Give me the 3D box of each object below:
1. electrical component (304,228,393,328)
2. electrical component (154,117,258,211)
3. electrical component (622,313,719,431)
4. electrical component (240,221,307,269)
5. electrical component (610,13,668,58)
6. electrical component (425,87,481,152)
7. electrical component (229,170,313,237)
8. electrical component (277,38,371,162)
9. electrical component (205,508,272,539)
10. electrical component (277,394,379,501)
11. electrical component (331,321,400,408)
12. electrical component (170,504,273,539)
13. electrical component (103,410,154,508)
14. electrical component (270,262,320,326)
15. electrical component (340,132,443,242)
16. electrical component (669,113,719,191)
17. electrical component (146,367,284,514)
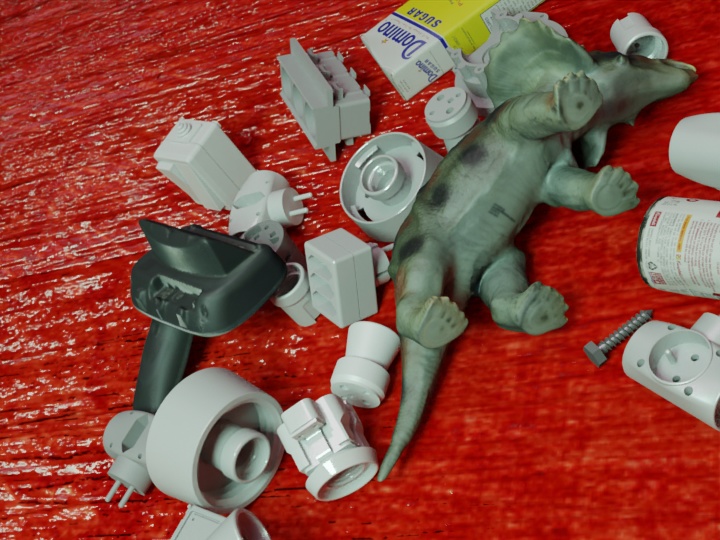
[{"bbox_3d":[0.000,0.000,0.910,0.077,0.065,0.047,-23,34,-27],"label":"electrical component"},{"bbox_3d":[-0.163,-0.110,1.098,0.062,0.096,0.061,13,63,43],"label":"electrical component"},{"bbox_3d":[0.226,0.055,0.701,0.079,0.044,0.077,-47,41,-8],"label":"electrical component"},{"bbox_3d":[-0.081,-0.010,0.986,0.055,0.047,0.055,-20,44,21],"label":"electrical component"},{"bbox_3d":[0.238,-0.195,0.923,0.040,0.040,0.046,-28,36,14],"label":"electrical component"},{"bbox_3d":[0.088,-0.129,0.962,0.045,0.055,0.045,-20,44,21],"label":"electrical component"},{"bbox_3d":[-0.081,-0.057,1.031,0.079,0.043,0.077,-12,48,29],"label":"electrical component"},{"bbox_3d":[-0.035,-0.175,1.083,0.063,0.078,0.121,-13,39,-15],"label":"electrical component"},{"bbox_3d":[-0.095,0.195,0.721,0.065,0.044,0.044,-36,41,12],"label":"electrical component"},{"bbox_3d":[-0.022,0.133,0.797,0.058,0.078,0.057,-35,60,7],"label":"electrical component"},{"bbox_3d":[0.005,0.075,0.848,0.045,0.045,0.055,-3,53,35],"label":"electrical component"},{"bbox_3d":[-0.101,0.218,0.785,0.096,0.061,0.061,8,59,41],"label":"electrical component"},{"bbox_3d":[-0.187,0.164,0.911,0.077,0.043,0.079,9,60,41],"label":"electrical component"},{"bbox_3d":[-0.054,0.022,0.938,0.040,0.046,0.040,-20,44,21],"label":"electrical component"},{"bbox_3d":[0.033,-0.073,0.964,0.099,0.064,0.099,-16,59,29],"label":"electrical component"},{"bbox_3d":[0.283,-0.101,0.799,0.077,0.044,0.079,16,64,44],"label":"electrical component"},{"bbox_3d":[-0.104,0.135,0.830,0.060,0.108,0.108,18,66,38],"label":"electrical component"}]
